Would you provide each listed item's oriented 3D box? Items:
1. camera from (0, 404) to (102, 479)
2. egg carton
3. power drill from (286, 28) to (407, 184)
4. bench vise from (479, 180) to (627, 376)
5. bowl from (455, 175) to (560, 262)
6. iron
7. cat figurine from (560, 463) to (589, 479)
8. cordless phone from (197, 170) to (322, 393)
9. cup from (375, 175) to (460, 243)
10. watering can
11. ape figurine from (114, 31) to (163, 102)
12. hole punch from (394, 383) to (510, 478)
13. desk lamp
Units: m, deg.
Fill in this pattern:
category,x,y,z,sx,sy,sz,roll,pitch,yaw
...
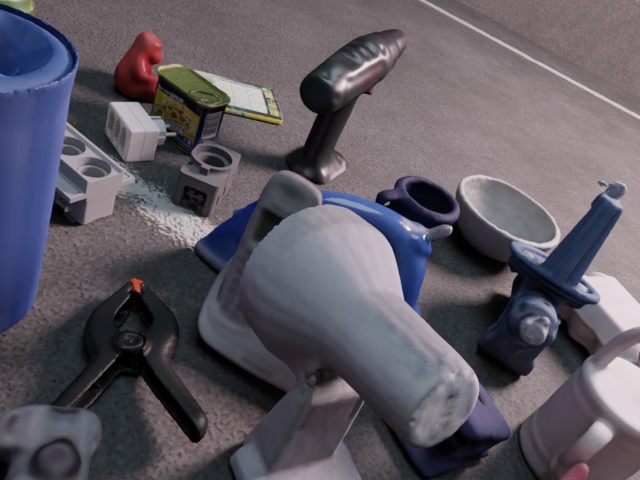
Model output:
category,x,y,z,sx,sy,sz,roll,pitch,yaw
camera,-0.199,0.161,0.316,0.137,0.101,0.143,9,38,-22
egg carton,0.381,0.107,0.770,0.107,0.069,0.150,1,42,-30
power drill,0.033,-0.193,0.818,0.075,0.208,0.230,34,36,12
bench vise,0.284,0.046,0.659,0.121,0.219,0.207,23,35,-3
bowl,0.266,-0.020,0.857,0.168,0.074,0.167,17,36,-12
iron,0.006,0.002,0.610,0.258,0.141,0.118,19,36,-10
cat figurine,0.189,0.230,0.453,0.067,0.117,0.128,35,36,14
cordless phone,-0.018,0.041,0.508,0.147,0.185,0.094,28,35,3
cup,0.112,-0.024,0.749,0.118,0.095,0.091,4,41,-28
watering can,0.287,0.153,0.546,0.101,0.194,0.173,31,36,8
ape figurine,-0.250,-0.251,0.818,0.076,0.092,0.077,11,38,-20
hole punch,0.123,0.149,0.540,0.101,0.091,0.108,-4,44,-35
desk lamp,0.015,0.111,0.415,0.118,0.213,0.202,-3,44,-34
